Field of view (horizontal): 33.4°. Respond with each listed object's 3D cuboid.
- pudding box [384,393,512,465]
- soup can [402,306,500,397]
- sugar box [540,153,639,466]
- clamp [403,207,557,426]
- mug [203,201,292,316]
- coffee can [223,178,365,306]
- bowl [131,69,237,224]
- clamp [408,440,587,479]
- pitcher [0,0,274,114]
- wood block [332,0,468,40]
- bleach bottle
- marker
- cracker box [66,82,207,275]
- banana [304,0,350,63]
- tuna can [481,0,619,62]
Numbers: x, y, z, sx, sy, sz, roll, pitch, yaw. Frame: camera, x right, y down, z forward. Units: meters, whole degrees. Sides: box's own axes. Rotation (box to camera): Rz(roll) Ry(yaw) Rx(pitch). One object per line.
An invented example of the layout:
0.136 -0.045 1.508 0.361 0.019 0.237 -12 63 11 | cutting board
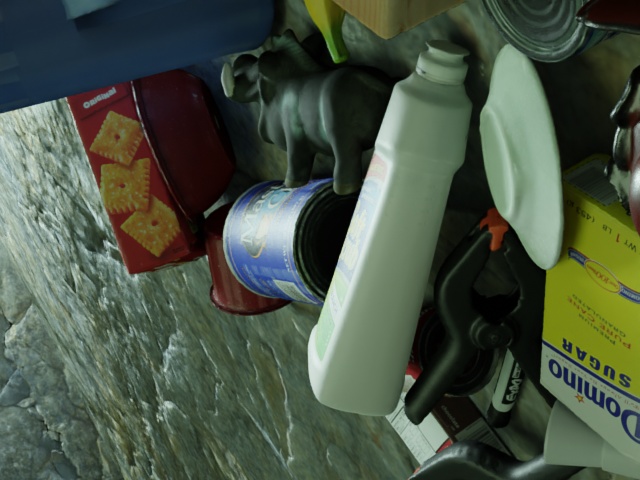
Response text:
0.106 0.166 0.906 0.113 0.039 0.090 55 156 19 | pudding box
0.083 0.085 0.821 0.068 0.068 0.102 63 158 -6 | soup can
0.174 0.044 0.613 0.093 0.048 0.176 42 149 41 | sugar box
0.106 0.060 0.710 0.039 0.120 0.171 -91 -11 -64 | clamp
-0.066 0.007 1.032 0.117 0.093 0.081 -86 -10 -59 | mug
-0.006 0.001 0.862 0.140 0.102 0.103 4 120 63 | coffee can
-0.120 -0.099 0.997 0.162 0.055 0.162 -21 -90 -86 | bowl
0.150 0.189 0.794 0.210 0.036 0.164 10 124 41 | clamp
-0.160 -0.177 0.793 0.145 0.242 0.149 51 149 28 | pitcher
0.041 -0.218 0.525 0.091 0.090 0.206 44 152 32 | wood block
0.050 -0.011 0.709 0.102 0.068 0.251 -92 14 -64 | bleach bottle
0.140 0.105 0.788 0.020 0.020 0.121 47 154 29 | marker
-0.175 -0.077 1.053 0.164 0.072 0.214 7 -116 -86 | cracker box
0.011 -0.207 0.665 0.070 0.037 0.198 47 151 30 | banana
0.117 -0.134 0.538 0.086 0.033 0.086 46 153 31 | tuna can
